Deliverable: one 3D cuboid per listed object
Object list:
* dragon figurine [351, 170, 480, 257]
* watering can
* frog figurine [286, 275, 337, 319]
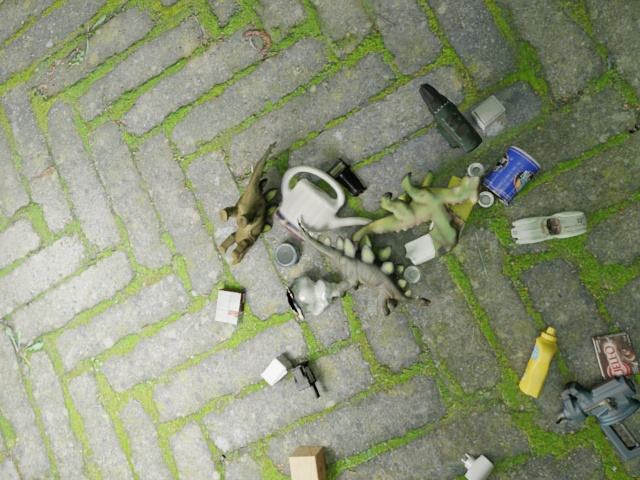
[{"bbox_3d":[0.300,-0.057,1.516,0.406,0.122,0.246,-46,66,17],"label":"dragon figurine"},{"bbox_3d":[0.005,-0.083,1.649,0.348,0.104,0.222,39,102,4],"label":"watering can"},{"bbox_3d":[-0.023,0.172,1.657,0.161,0.120,0.139,-24,69,-21],"label":"frog figurine"}]
